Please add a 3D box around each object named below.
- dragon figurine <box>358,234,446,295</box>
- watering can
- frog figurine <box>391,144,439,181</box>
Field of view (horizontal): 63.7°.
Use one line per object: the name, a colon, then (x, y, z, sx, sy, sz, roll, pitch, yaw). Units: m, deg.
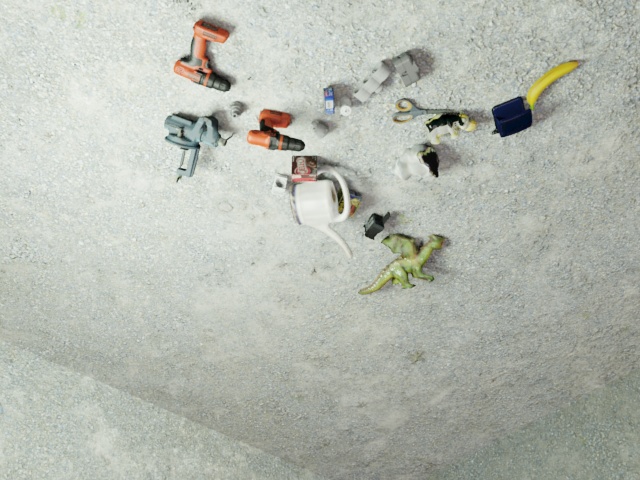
dragon figurine: (0.320, 0.081, 2.097, 0.409, 0.124, 0.239, -17, 109, 8)
watering can: (0.006, -0.094, 1.863, 0.224, 0.105, 0.345, -5, 99, 18)
frog figurine: (0.337, -0.268, 1.826, 0.136, 0.124, 0.158, 26, 159, -31)
